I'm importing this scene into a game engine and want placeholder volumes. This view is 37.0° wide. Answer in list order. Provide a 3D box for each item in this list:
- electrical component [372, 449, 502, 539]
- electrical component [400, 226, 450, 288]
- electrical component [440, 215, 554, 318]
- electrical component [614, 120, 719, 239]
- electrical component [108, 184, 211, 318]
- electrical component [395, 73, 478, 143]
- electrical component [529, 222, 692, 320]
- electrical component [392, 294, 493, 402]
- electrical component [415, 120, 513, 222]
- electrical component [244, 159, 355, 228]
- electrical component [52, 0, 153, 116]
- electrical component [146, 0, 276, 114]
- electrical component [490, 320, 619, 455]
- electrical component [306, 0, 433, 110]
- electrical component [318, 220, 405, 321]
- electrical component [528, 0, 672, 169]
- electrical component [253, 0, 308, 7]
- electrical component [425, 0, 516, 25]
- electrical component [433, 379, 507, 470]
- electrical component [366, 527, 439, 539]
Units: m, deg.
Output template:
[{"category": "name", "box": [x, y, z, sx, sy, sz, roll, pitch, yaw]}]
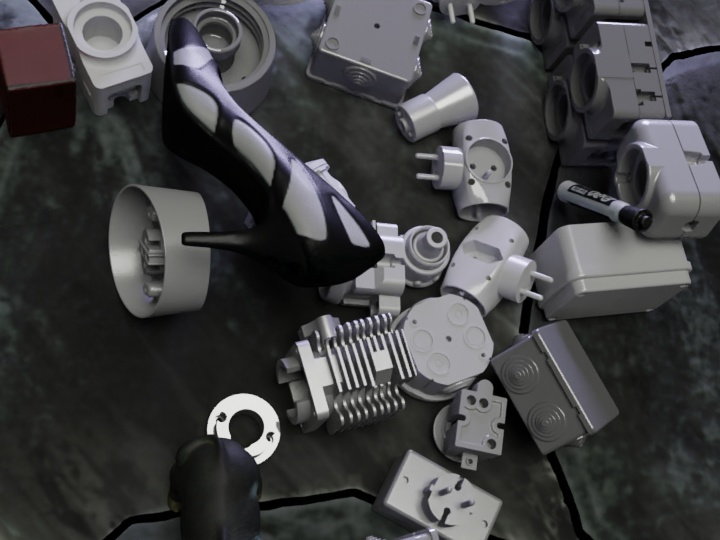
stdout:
[{"category": "electrical component", "box": [0.063, 0.173, 0.800, 0.083, 0.075, 0.047, 30, 67, -3]}, {"category": "electrical component", "box": [0.053, -0.016, 0.870, 0.048, 0.062, 0.048, 5, 70, -14]}, {"category": "electrical component", "box": [0.118, 0.003, 0.881, 0.079, 0.043, 0.077, 22, 63, 27]}, {"category": "electrical component", "box": [0.247, -0.074, 0.870, 0.059, 0.053, 0.095, 0, 56, -14]}, {"category": "electrical component", "box": [-0.148, -0.014, 0.800, 0.064, 0.099, 0.099, -1, 71, -22]}, {"category": "electrical component", "box": [0.063, -0.137, 0.928, 0.065, 0.044, 0.044, -27, 80, -17]}, {"category": "electrical component", "box": [0.208, 0.000, 0.898, 0.113, 0.078, 0.057, -4, 70, -16]}, {"category": "electrical component", "box": [0.063, 0.061, 0.852, 0.080, 0.051, 0.080, 5, 70, -13]}, {"category": "electrical component", "box": [0.085, -0.086, 0.913, 0.079, 0.044, 0.077, 3, 71, -13]}, {"category": "electrical component", "box": [-0.047, -0.046, 0.846, 0.080, 0.080, 0.051, -38, 88, -23]}, {"category": "electrical component", "box": [-0.207, -0.180, 0.863, 0.050, 0.055, 0.089, -23, 79, -21]}, {"category": "electrical component", "box": [-0.121, -0.182, 0.883, 0.108, 0.060, 0.108, 5, 70, -13]}, {"category": "electrical component", "box": [0.153, 0.092, 0.844, 0.048, 0.100, 0.099, -33, 79, 23]}, {"category": "electrical component", "box": [0.009, -0.199, 0.930, 0.100, 0.048, 0.099, 19, 69, -7]}, {"category": "electrical component", "box": [0.000, 0.000, 0.854, 0.057, 0.058, 0.078, 5, 69, -16]}, {"category": "electrical component", "box": [0.205, -0.196, 0.950, 0.060, 0.105, 0.186, -1, 72, -15]}, {"category": "electrical component", "box": [-0.066, -0.272, 0.919, 0.099, 0.064, 0.099, -7, 68, 19]}, {"category": "electrical component", "box": [0.087, -0.254, 0.968, 0.138, 0.052, 0.073, -3, 72, -16]}, {"category": "electrical component", "box": [0.085, 0.123, 0.834, 0.048, 0.055, 0.066, 13, 68, -10]}, {"category": "electrical component", "box": [0.024, 0.236, 0.757, 0.048, 0.100, 0.099, -7, 73, -30]}]
